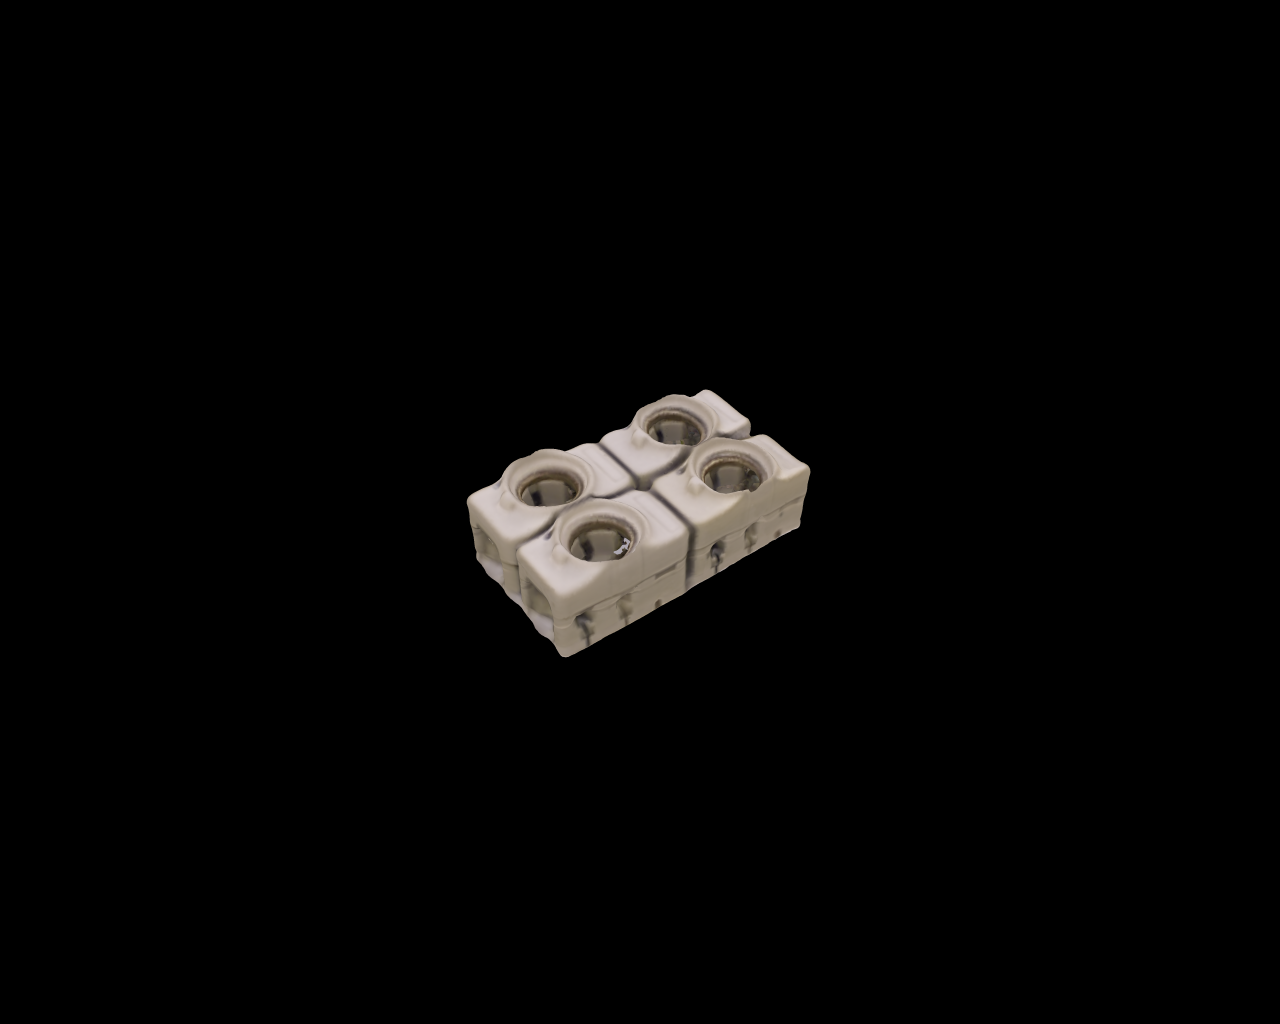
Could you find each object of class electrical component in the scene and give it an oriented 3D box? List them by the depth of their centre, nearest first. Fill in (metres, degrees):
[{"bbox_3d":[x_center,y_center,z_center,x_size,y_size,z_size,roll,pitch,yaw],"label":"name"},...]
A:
[{"bbox_3d":[0.001,-0.003,0.650,0.186,0.060,0.105,-27,50,-25],"label":"electrical component"}]
